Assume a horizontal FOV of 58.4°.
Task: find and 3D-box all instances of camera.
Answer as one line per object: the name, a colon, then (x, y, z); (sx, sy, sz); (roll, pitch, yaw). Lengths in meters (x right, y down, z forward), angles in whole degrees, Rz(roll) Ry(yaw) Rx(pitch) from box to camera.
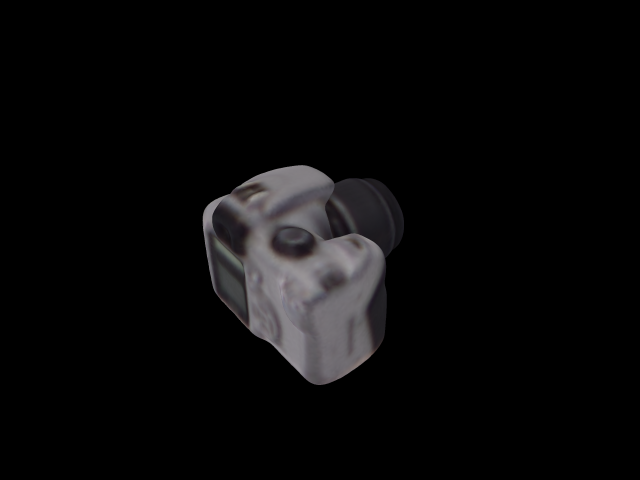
camera: (0.004, 0.001, 0.400); (0.137, 0.101, 0.142); (-24, 41, -31)
